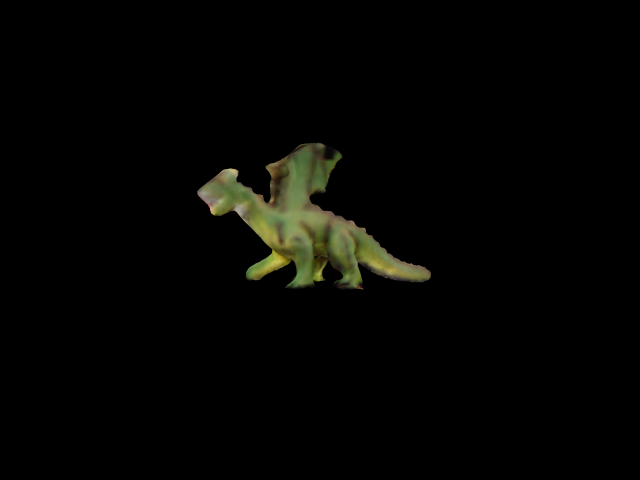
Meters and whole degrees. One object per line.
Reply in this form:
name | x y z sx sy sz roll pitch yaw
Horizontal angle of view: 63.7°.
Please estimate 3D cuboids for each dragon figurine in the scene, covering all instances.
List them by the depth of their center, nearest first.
dragon figurine | 0.003 -0.043 0.850 0.411 0.243 0.122 1 -3 -23
